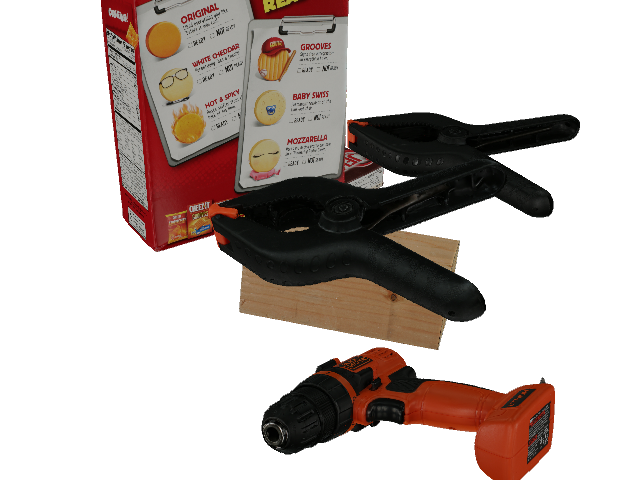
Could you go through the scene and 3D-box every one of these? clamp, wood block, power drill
[{"bbox_3d":[0.128,-0.086,0.964,0.210,0.036,0.164,14,35,23],"label":"clamp"},{"bbox_3d":[0.019,0.001,0.592,0.171,0.039,0.120,-6,34,11],"label":"clamp"},{"bbox_3d":[0.030,0.037,1.091,0.206,0.091,0.090,10,22,10],"label":"wood block"},{"bbox_3d":[0.070,0.133,0.812,0.188,0.057,0.184,9,16,30],"label":"power drill"}]

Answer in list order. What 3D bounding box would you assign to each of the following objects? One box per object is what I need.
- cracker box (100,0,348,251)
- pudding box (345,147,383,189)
[{"bbox_3d":[-0.064,-0.117,0.751,0.163,0.214,0.072,-18,33,-28],"label":"cracker box"},{"bbox_3d":[0.015,-0.083,1.404,0.090,0.039,0.113,26,42,37],"label":"pudding box"}]
